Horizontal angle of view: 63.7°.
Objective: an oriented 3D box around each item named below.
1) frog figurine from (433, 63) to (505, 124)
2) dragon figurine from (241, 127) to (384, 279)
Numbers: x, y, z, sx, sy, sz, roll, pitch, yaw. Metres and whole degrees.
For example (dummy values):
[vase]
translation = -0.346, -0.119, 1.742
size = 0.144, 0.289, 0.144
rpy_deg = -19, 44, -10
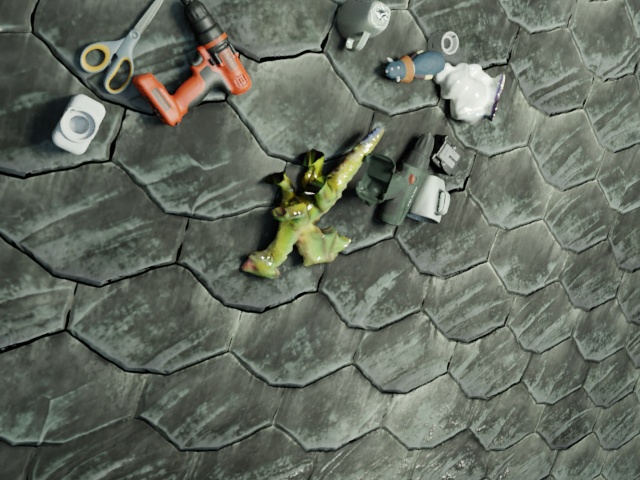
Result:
[frog figurine]
translation = 0.342, -0.353, 1.226
size = 0.159, 0.124, 0.136
rpy_deg = 18, 106, 5
[dragon figurine]
translation = 0.003, -0.056, 1.118
size = 0.413, 0.124, 0.237
rpy_deg = -32, 134, -16
